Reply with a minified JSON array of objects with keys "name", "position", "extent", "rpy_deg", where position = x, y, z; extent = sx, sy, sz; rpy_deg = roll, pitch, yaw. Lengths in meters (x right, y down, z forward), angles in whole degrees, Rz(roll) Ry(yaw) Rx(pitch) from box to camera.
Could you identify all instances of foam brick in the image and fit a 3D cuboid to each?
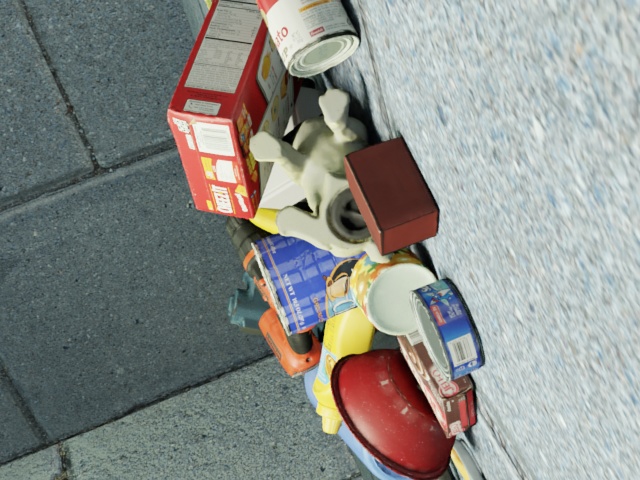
[{"name":"foam brick","position":[0.059,-0.036,0.884],"extent":[0.053,0.051,0.078],"rpy_deg":[78,169,-66]}]

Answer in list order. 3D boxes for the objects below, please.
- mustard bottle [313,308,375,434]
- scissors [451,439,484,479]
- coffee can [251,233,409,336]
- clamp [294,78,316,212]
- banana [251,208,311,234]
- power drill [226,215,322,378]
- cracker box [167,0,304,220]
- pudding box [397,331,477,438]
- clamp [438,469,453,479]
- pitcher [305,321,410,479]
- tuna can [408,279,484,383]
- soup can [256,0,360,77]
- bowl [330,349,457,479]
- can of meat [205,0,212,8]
[{"name":"mustard bottle","position":[0.029,0.128,1.217],"extent":[0.096,0.058,0.192],"rpy_deg":[-140,60,-75]},{"name":"scissors","position":[0.181,0.285,1.123],"extent":[0.202,0.016,0.096],"rpy_deg":[-122,10,-62]},{"name":"coffee can","position":[0.014,0.024,1.083],"extent":[0.103,0.140,0.103],"rpy_deg":[159,90,-85]},{"name":"clamp","position":[-0.024,-0.095,1.307],"extent":[0.164,0.036,0.210],"rpy_deg":[-122,29,-78]},{"name":"banana","position":[-0.006,-0.005,1.228],"extent":[0.069,0.198,0.037],"rpy_deg":[-42,-31,-66]},{"name":"power drill","position":[-0.052,0.070,1.301],"extent":[0.184,0.057,0.187],"rpy_deg":[56,168,32]},{"name":"cracker box","position":[-0.075,-0.154,1.047],"extent":[0.164,0.072,0.213],"rpy_deg":[81,-158,-59]},{"name":"pudding box","position":[0.112,0.125,1.046],"extent":[0.090,0.039,0.113],"rpy_deg":[75,172,-55]},{"name":"clamp","position":[0.159,0.324,1.368],"extent":[0.120,0.039,0.171],"rpy_deg":[-141,29,-69]},{"name":"pitcher","position":[0.067,0.198,1.330],"extent":[0.149,0.145,0.243],"rpy_deg":[24,-175,-18]},{"name":"tuna can","position":[0.109,0.078,0.923],"extent":[0.086,0.033,0.086],"rpy_deg":[159,90,-85]},{"name":"soup can","position":[-0.016,-0.198,0.901],"extent":[0.068,0.068,0.102],"rpy_deg":[91,156,-76]},{"name":"bowl","position":[0.090,0.168,1.108],"extent":[0.162,0.055,0.162],"rpy_deg":[30,-150,-20]},{"name":"can of meat","position":[-0.080,-0.264,1.176],"extent":[0.057,0.084,0.102],"rpy_deg":[83,164,-70]}]
